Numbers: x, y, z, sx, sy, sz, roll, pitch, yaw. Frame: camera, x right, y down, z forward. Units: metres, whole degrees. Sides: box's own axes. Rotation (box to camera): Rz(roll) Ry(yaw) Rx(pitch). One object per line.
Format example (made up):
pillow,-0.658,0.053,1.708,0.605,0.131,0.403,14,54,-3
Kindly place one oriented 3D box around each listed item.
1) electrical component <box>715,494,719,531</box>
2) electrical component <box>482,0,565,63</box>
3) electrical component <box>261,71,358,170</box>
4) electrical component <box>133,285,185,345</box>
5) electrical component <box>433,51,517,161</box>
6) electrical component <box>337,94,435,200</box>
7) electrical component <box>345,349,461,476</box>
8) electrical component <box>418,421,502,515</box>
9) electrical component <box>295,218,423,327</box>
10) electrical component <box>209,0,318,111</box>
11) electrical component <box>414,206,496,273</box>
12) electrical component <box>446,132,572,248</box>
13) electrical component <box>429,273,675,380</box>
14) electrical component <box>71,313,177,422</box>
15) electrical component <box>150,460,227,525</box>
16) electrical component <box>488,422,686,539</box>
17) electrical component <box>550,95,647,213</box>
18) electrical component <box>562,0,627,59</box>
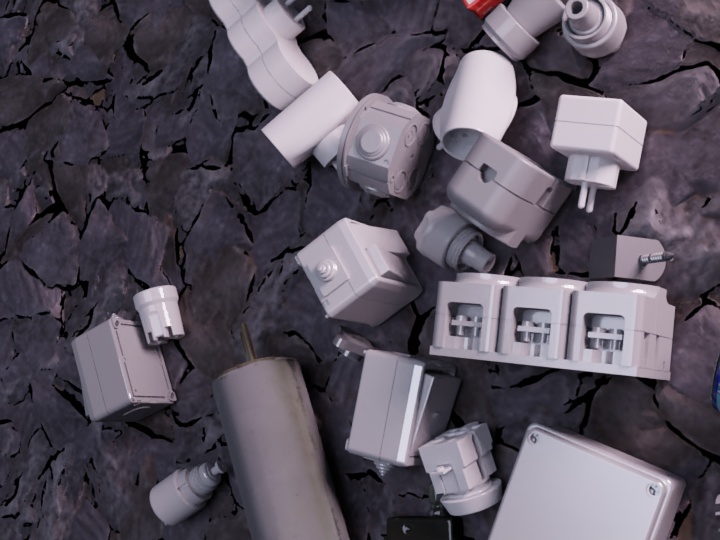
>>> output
electrical component,0.263,0.162,0.709,0.046,0.040,0.040,-16,76,34
electrical component,0.128,-0.194,0.832,0.055,0.045,0.045,-44,65,18
electrical component,-0.029,-0.113,0.909,0.077,0.044,0.079,-41,88,1
electrical component,-0.182,0.042,0.982,0.040,0.040,0.046,-22,78,26
electrical component,0.083,-0.120,0.843,0.079,0.044,0.077,-38,32,56
electrical component,0.020,-0.097,0.861,0.051,0.080,0.080,21,94,25
electrical component,0.035,0.114,0.833,0.061,0.062,0.096,10,88,30
electrical component,0.078,0.150,0.807,0.048,0.066,0.055,-18,91,38
electrical component,0.000,0.000,0.849,0.061,0.096,0.061,-37,66,20
electrical component,-0.074,-0.215,0.946,0.074,0.052,0.138,-37,67,21
electrical component,0.077,-0.019,0.838,0.062,0.043,0.043,34,101,28
electrical component,0.108,-0.056,0.795,0.054,0.095,0.059,39,103,28
electrical component,0.138,0.039,0.768,0.150,0.089,0.061,4,85,30
electrical component,-0.221,0.088,0.984,0.061,0.062,0.096,-27,71,24
electrical component,-0.148,0.191,0.940,0.078,0.040,0.040,-37,67,20
electrical component,0.157,0.177,0.757,0.109,0.056,0.108,21,94,30
electrical component,0.170,-0.080,0.780,0.047,0.066,0.076,11,89,31
electrical component,0.170,-0.184,0.796,0.043,0.062,0.043,-4,81,29
